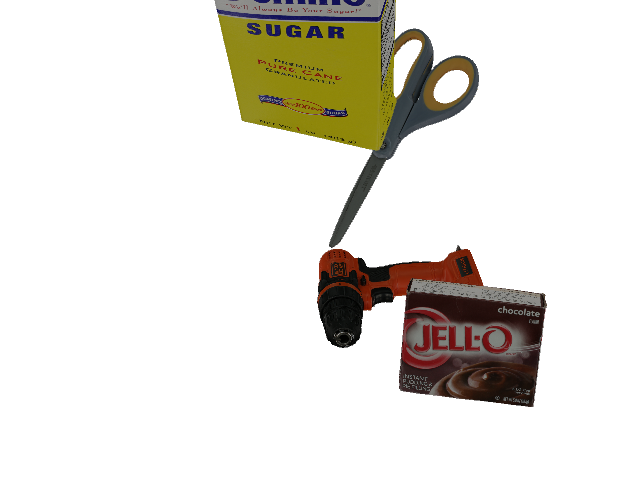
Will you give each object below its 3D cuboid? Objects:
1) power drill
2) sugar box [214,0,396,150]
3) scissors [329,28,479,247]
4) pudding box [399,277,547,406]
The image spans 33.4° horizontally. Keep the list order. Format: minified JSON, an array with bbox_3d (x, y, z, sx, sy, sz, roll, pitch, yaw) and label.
[{"bbox_3d":[0.089,0.062,1.224,0.187,0.057,0.184,-1,28,-1],"label":"power drill"},{"bbox_3d":[-0.006,-0.117,0.587,0.093,0.048,0.176,13,-21,10],"label":"sugar box"},{"bbox_3d":[0.074,-0.083,0.904,0.096,0.202,0.016,10,-11,20],"label":"scissors"},{"bbox_3d":[0.123,0.082,0.872,0.113,0.090,0.039,5,21,8],"label":"pudding box"}]
